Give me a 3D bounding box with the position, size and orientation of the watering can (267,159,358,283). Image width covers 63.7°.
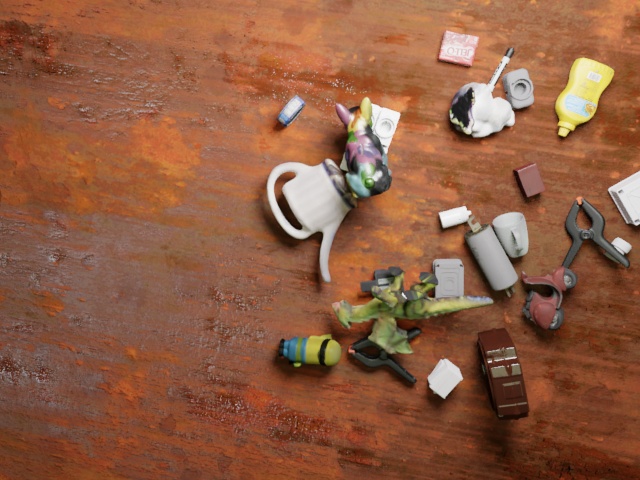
[{"bbox_3d":[0.004,-0.070,1.399,0.223,0.105,0.346,-31,98,10],"label":"watering can"}]

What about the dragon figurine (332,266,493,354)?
[{"bbox_3d":[0.234,0.211,1.395,0.410,0.125,0.237,13,122,4],"label":"dragon figurine"}]

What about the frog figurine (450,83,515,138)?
[{"bbox_3d":[0.421,-0.335,1.331,0.160,0.122,0.137,-9,92,-29],"label":"frog figurine"}]
